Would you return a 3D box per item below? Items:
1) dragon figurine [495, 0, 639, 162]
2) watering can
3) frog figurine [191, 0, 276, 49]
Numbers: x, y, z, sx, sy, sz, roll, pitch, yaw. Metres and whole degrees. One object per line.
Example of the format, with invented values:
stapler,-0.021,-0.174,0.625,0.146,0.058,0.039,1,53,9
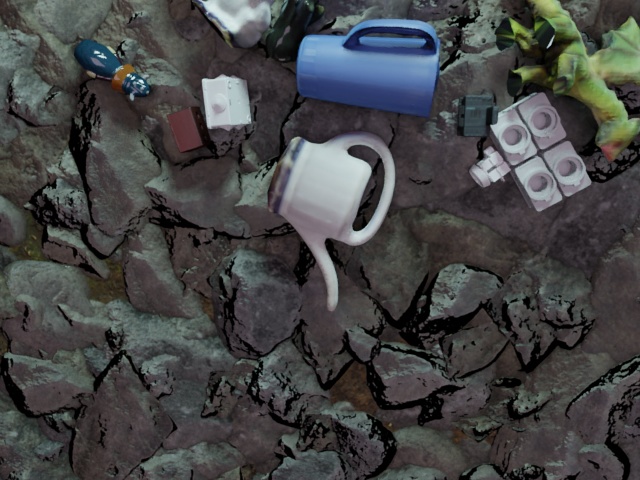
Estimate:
dragon figurine,0.441,-0.333,0.871,0.243,0.414,0.121,-3,-10,-17
watering can,0.003,-0.049,0.969,0.224,0.344,0.105,22,12,2
frog figurine,-0.125,-0.423,0.908,0.140,0.159,0.120,49,0,38
